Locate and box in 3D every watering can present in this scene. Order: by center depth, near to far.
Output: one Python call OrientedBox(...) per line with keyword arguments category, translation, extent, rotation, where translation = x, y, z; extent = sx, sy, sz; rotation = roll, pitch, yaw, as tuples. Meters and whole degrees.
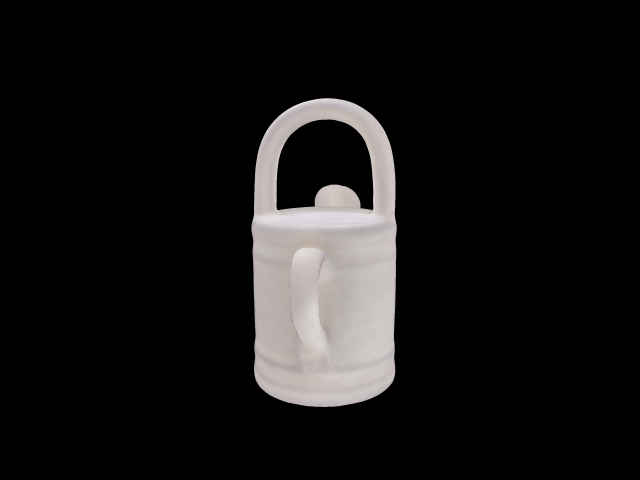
OrientedBox(category="watering can", translation=(0.001, 0.001, 0.400), extent=(0.101, 0.194, 0.172), rotation=(-3, 12, -14))
